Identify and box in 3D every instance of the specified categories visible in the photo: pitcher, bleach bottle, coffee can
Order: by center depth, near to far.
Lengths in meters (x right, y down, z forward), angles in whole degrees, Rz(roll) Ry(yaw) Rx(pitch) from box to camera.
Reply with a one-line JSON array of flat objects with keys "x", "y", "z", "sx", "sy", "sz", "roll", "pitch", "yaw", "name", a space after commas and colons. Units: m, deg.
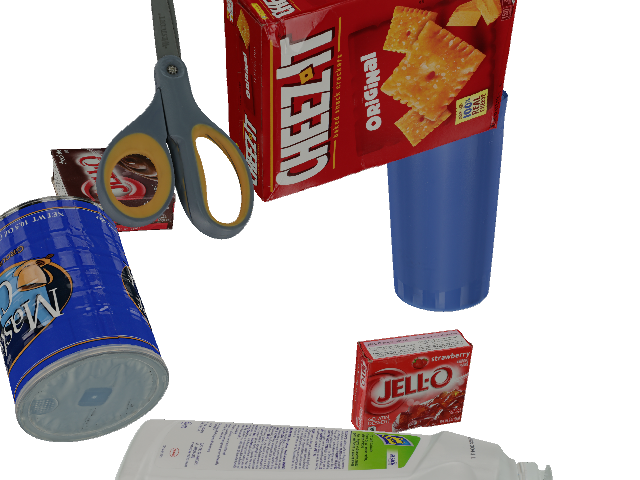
[{"x": 0.011, "y": 0.150, "z": 0.635, "sx": 0.251, "sy": 0.068, "sz": 0.102, "roll": 0, "pitch": 17, "yaw": 4, "name": "bleach bottle"}, {"x": -0.175, "y": 0.054, "z": 0.746, "sx": 0.102, "sy": 0.140, "sz": 0.103, "roll": -17, "pitch": -35, "yaw": -13, "name": "coffee can"}, {"x": 0.142, "y": -0.053, "z": 1.187, "sx": 0.149, "sy": 0.243, "sz": 0.145, "roll": -5, "pitch": 21, "yaw": -10, "name": "pitcher"}]

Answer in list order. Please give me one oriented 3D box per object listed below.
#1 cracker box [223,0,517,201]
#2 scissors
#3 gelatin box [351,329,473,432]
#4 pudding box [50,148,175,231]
[{"x": 0.040, "y": -0.134, "z": 0.800, "sx": 0.213, "sy": 0.164, "sz": 0.072, "roll": -19, "pitch": 48, "yaw": -20, "name": "cracker box"}, {"x": -0.102, "y": -0.086, "z": 0.617, "sx": 0.096, "sy": 0.202, "sz": 0.016, "roll": -17, "pitch": -20, "yaw": -26, "name": "scissors"}, {"x": 0.070, "y": 0.112, "z": 0.833, "sx": 0.089, "sy": 0.073, "sz": 0.030, "roll": -6, "pitch": 29, "yaw": -19, "name": "gelatin box"}, {"x": -0.186, "y": -0.046, "z": 0.946, "sx": 0.089, "sy": 0.039, "sz": 0.114, "roll": -3, "pitch": 26, "yaw": -23, "name": "pudding box"}]
